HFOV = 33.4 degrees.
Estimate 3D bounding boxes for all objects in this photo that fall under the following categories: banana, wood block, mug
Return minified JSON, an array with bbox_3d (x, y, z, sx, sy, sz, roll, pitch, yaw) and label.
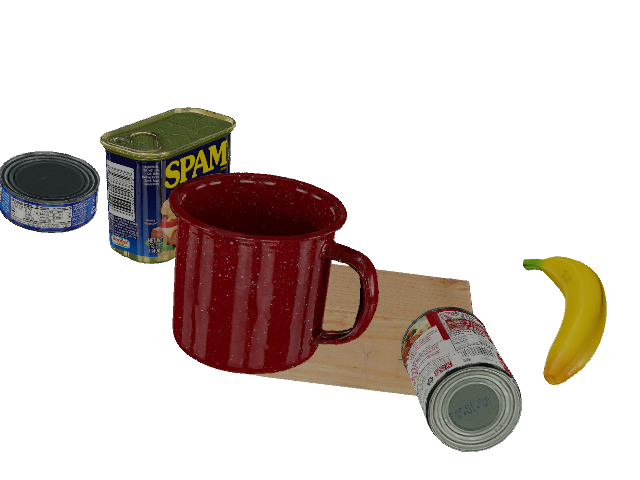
[{"bbox_3d":[0.235,0.066,1.000,0.070,0.037,0.197,-26,24,18],"label":"banana"},{"bbox_3d":[0.039,0.086,1.048,0.206,0.090,0.090,7,28,0],"label":"wood block"},{"bbox_3d":[-0.025,0.020,0.564,0.117,0.081,0.093,14,24,16],"label":"mug"}]

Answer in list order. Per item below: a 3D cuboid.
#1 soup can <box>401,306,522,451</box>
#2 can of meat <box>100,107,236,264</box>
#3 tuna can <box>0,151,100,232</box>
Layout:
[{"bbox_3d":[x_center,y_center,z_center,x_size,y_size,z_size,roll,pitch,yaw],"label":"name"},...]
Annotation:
[{"bbox_3d":[0.099,0.097,0.763,0.068,0.068,0.102,0,19,-5],"label":"soup can"},{"bbox_3d":[-0.107,-0.040,0.764,0.058,0.084,0.101,18,28,29],"label":"can of meat"},{"bbox_3d":[-0.238,-0.043,0.935,0.086,0.034,0.086,9,32,-6],"label":"tuna can"}]
